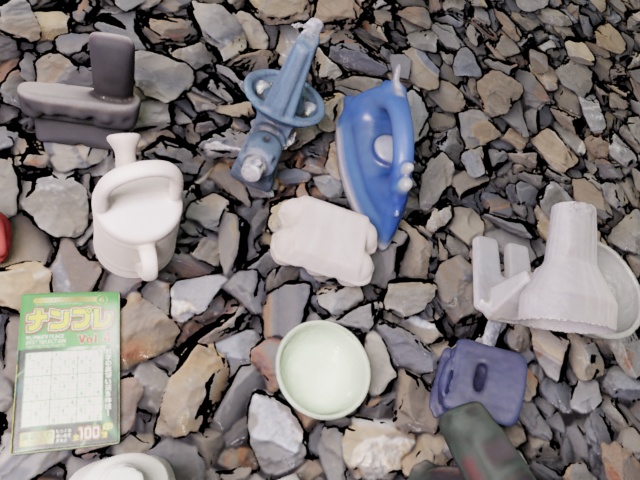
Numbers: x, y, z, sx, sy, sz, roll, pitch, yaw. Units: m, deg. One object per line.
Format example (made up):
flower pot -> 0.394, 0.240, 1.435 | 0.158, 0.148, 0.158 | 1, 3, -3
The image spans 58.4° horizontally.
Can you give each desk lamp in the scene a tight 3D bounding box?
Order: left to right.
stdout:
desk lamp -> 0.308, 0.052, 0.800 | 0.118, 0.213, 0.203 | 12, 61, -14

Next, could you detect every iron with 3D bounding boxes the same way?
iron -> 0.104, -0.128, 0.854 | 0.119, 0.141, 0.258 | 3, 64, -19

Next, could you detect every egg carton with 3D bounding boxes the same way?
egg carton -> 0.007, 0.003, 0.796 | 0.150, 0.069, 0.107 | 18, 60, -12

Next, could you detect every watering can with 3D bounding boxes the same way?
watering can -> -0.214, -0.042, 0.662 | 0.101, 0.194, 0.173 | -33, 80, -30

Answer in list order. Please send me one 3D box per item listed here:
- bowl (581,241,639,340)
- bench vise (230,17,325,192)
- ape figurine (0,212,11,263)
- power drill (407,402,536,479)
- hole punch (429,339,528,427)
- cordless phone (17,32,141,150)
bowl -> 0.418, 0.086, 0.906 | 0.168, 0.074, 0.167 | 9, 62, -16
bench vise -> -0.043, -0.176, 0.777 | 0.122, 0.219, 0.207 | 7, 63, -17
ape figurine -> -0.386, -0.011, 0.643 | 0.078, 0.092, 0.076 | 40, 58, 2
power drill -> 0.180, 0.302, 0.632 | 0.076, 0.208, 0.229 | -15, 71, -26
hole punch -> 0.211, 0.193, 0.766 | 0.101, 0.091, 0.109 | 26, 59, -7
cordless phone -> -0.299, -0.202, 0.715 | 0.148, 0.185, 0.094 | 0, 65, -20
